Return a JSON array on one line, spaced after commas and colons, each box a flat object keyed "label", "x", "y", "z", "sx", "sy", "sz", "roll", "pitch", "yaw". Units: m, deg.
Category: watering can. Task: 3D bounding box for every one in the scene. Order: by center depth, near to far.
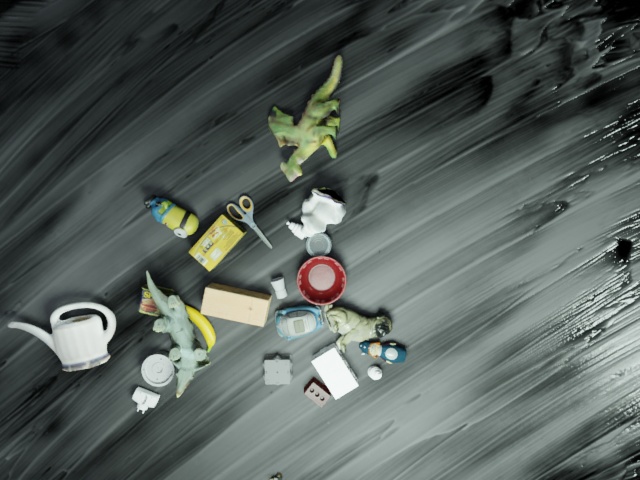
[{"label": "watering can", "x": -0.831, "y": 0.324, "z": 1.690, "sx": 0.347, "sy": 0.104, "sz": 0.223, "roll": -12, "pitch": 95, "yaw": 2}]

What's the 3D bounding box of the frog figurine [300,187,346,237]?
[{"label": "frog figurine", "x": 0.005, "y": -0.083, "z": 1.653, "sx": 0.137, "sy": 0.125, "sz": 0.157, "roll": 18, "pitch": 114, "yaw": -14}]

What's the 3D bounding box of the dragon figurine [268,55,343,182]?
[{"label": "dragon figurine", "x": -0.051, "y": -0.385, "z": 1.637, "sx": 0.243, "sy": 0.122, "sz": 0.412, "roll": 3, "pitch": 85, "yaw": 9}]
